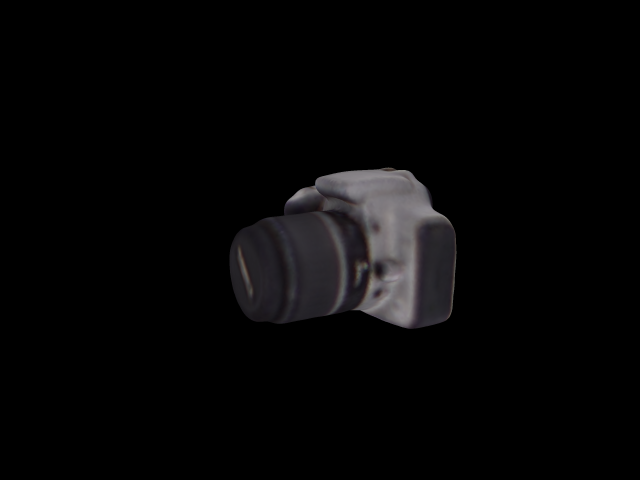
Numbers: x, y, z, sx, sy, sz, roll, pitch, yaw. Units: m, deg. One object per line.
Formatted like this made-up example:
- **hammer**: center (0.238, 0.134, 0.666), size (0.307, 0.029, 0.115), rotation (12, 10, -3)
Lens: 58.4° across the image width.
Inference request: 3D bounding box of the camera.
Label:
- **camera**: center (0.004, 0.001, 0.400), size (0.137, 0.101, 0.142), rotation (-7, 14, -30)
